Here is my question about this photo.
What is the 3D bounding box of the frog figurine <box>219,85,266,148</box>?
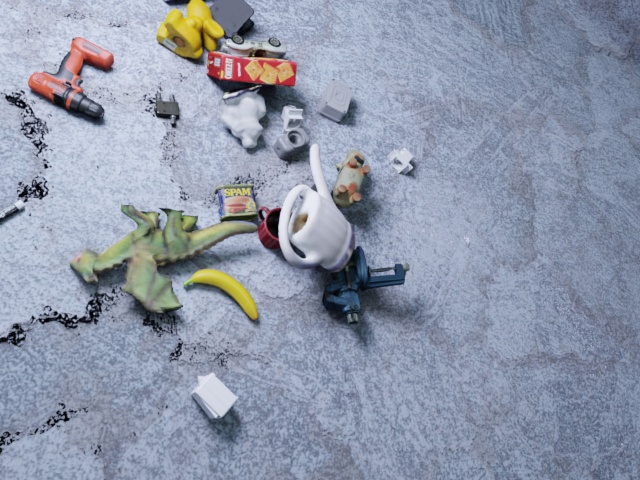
[{"bbox_3d":[-0.206,-0.337,1.425,0.139,0.123,0.157,-34,121,-40],"label":"frog figurine"}]

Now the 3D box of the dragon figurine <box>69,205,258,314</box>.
[{"bbox_3d":[-0.350,0.046,1.184,0.410,0.121,0.245,7,77,-17],"label":"dragon figurine"}]

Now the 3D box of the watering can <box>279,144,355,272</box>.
[{"bbox_3d":[0.004,-0.065,1.301,0.221,0.103,0.356,41,50,-31],"label":"watering can"}]
